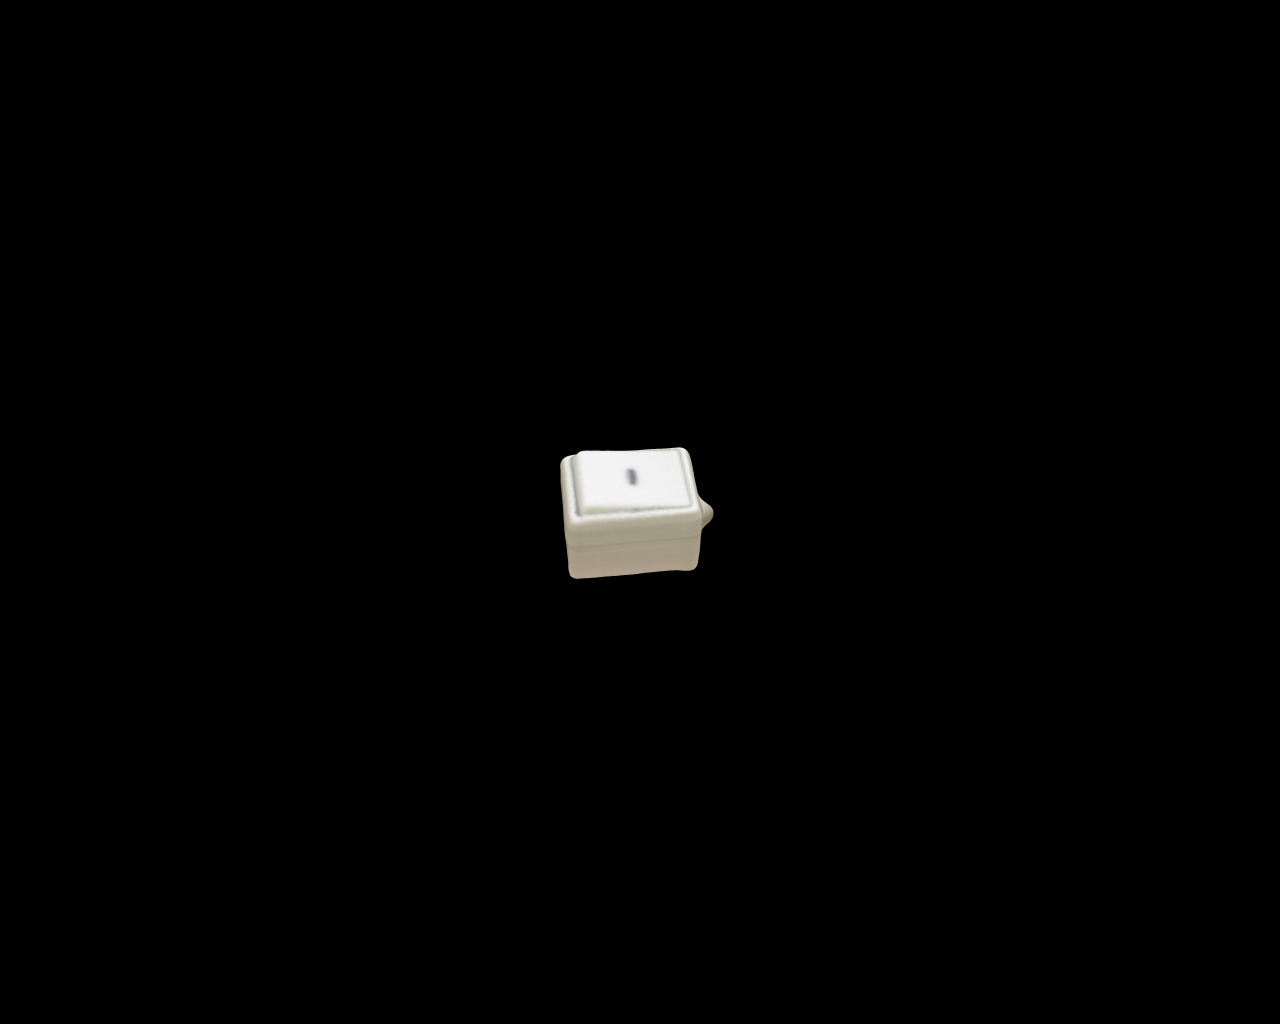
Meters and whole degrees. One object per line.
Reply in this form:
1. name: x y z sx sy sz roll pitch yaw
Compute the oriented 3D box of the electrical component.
1. electrical component: 0.001 -0.003 0.650 0.096 0.062 0.061 -4 -43 -4
